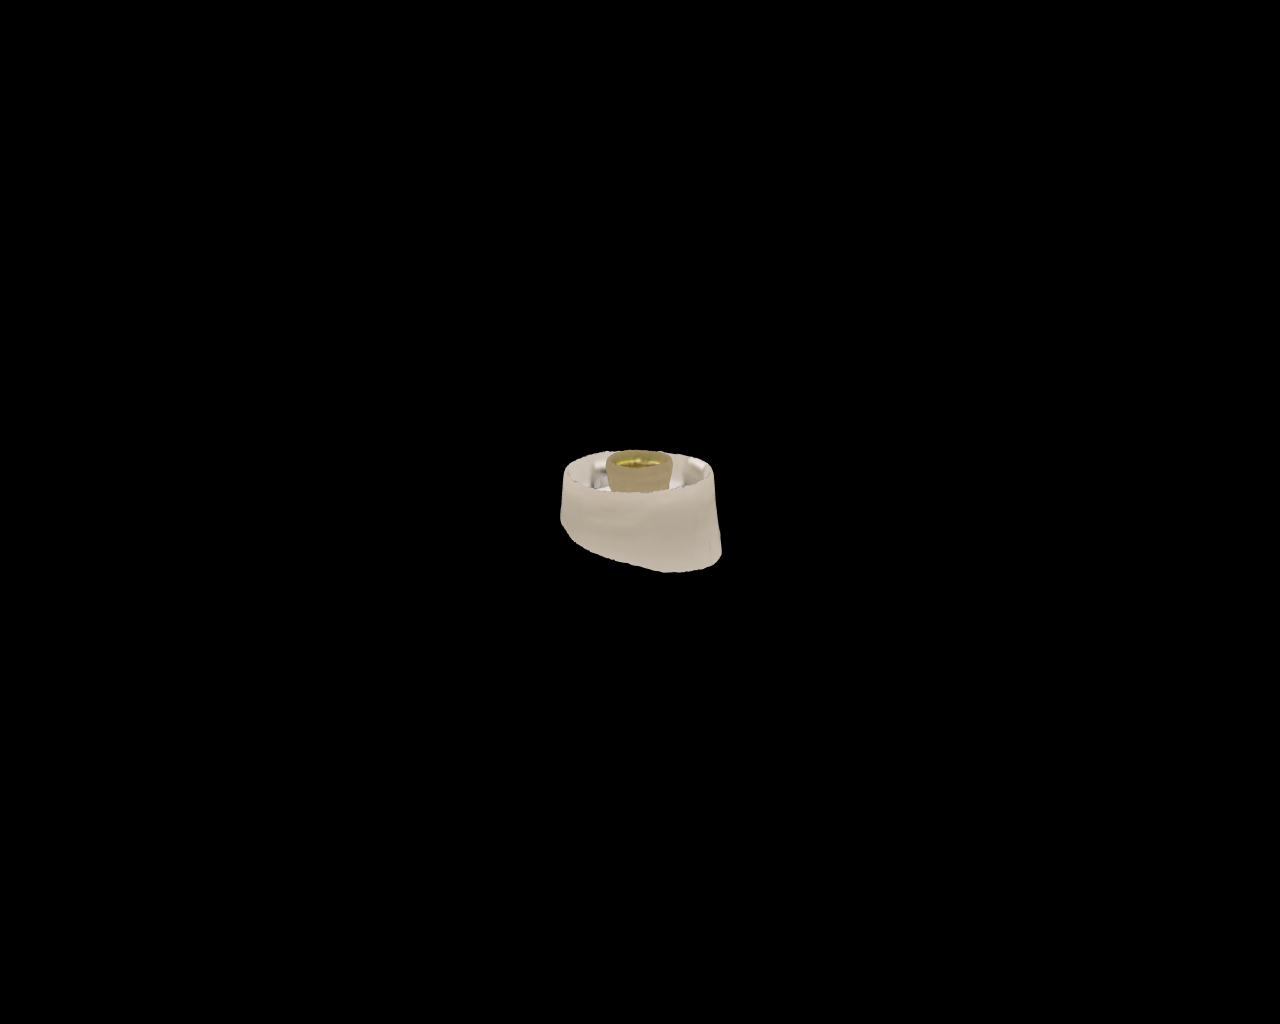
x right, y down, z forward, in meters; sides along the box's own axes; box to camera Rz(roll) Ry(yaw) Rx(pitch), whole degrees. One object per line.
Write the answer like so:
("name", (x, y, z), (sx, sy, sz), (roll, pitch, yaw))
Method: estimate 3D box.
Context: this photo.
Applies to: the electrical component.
("electrical component", (0.001, -0.003, 0.650), (0.099, 0.064, 0.099), (0, 18, 0))
